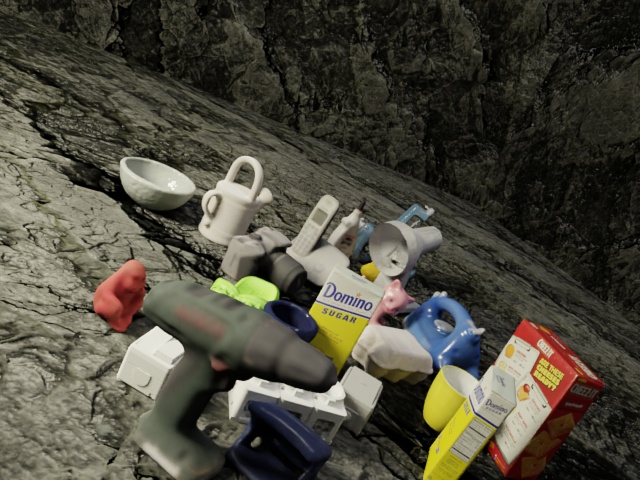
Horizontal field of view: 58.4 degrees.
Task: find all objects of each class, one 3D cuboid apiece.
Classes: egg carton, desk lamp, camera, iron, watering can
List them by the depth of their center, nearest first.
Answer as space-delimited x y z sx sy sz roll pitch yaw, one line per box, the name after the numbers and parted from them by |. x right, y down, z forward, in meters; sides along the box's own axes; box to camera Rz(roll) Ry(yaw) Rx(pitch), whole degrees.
0.133 0.212 1.056 0.151 0.069 0.107 15 21 -35 | egg carton
-0.097 0.043 1.144 0.136 0.101 0.144 35 19 24 | camera
0.257 0.182 1.202 0.119 0.141 0.257 20 19 -22 | iron
-0.178 -0.091 1.249 0.100 0.194 0.173 31 18 12 | watering can
0.189 0.058 1.334 0.204 0.213 0.117 6 27 -49 | desk lamp

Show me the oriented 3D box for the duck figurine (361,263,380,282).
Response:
0.155 0.065 1.477 0.077 0.086 0.104 25 17 -6 | duck figurine

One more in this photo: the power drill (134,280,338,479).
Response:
-0.112 0.155 0.622 0.229 0.208 0.076 33 18 18 | power drill

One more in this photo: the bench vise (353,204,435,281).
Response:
0.199 -0.015 1.546 0.208 0.219 0.121 24 18 -12 | bench vise

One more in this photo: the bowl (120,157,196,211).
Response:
-0.359 -0.111 1.238 0.167 0.074 0.167 25 18 -8 | bowl

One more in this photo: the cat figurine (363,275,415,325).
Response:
0.130 0.125 1.218 0.127 0.117 0.067 31 18 10 | cat figurine

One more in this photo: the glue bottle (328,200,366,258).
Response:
0.073 -0.026 1.470 0.078 0.173 0.037 11 24 -42 | glue bottle

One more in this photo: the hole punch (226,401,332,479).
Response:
-0.042 0.238 0.687 0.108 0.091 0.101 33 18 19 | hole punch

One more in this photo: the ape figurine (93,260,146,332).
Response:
-0.276 0.071 0.814 0.076 0.092 0.078 36 19 26 | ape figurine

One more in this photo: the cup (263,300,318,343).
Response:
-0.062 0.158 0.877 0.092 0.095 0.118 26 17 -3 | cup

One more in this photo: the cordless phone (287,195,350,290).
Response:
0.012 0.005 1.272 0.147 0.185 0.094 35 19 24 | cordless phone
